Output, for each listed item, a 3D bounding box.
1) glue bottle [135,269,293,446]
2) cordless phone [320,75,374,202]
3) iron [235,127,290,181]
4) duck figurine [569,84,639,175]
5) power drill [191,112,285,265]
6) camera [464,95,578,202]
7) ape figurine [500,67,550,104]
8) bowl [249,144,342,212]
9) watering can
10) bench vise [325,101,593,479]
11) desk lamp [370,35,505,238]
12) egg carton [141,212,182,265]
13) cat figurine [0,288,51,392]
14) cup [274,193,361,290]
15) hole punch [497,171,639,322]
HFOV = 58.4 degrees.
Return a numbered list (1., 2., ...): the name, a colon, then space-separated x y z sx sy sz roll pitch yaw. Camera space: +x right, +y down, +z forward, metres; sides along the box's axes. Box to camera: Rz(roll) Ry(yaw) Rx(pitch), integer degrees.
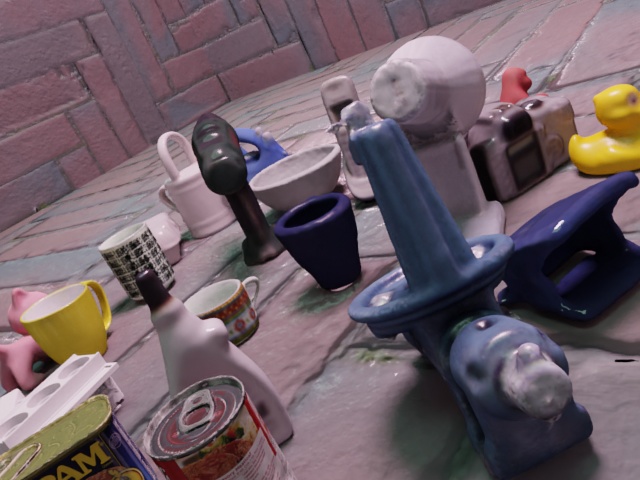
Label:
1. glue bottle: -0.087 0.095 0.426 0.078 0.173 0.037 -30 21 -13
2. cordless phone: 0.087 -0.159 0.828 0.147 0.185 0.094 -19 21 14
3. iron: -0.133 -0.169 1.161 0.257 0.142 0.119 -1 31 47
4. duck figurine: 0.321 -0.124 0.621 0.104 0.086 0.078 -12 24 31
5. power drill: -0.122 -0.078 0.832 0.075 0.209 0.229 -26 21 -3
6. camera: 0.222 -0.127 0.718 0.143 0.101 0.136 -32 22 -18
7. ape figurine: 0.299 -0.214 0.855 0.076 0.092 0.077 -24 21 3
8. bowl: -0.031 -0.094 0.960 0.167 0.075 0.167 -21 21 9
9. watering can: -0.228 -0.112 1.055 0.173 0.194 0.101 -23 21 5
10. bench vise: 0.085 0.016 0.357 0.122 0.220 0.206 -33 22 -20
11. desk lamp: 0.122 -0.099 0.602 0.117 0.214 0.203 -15 23 25
12. egg carton: -0.298 0.007 1.022 0.107 0.069 0.150 -28 21 -8
13. cat figurine: -0.401 0.125 0.785 0.067 0.118 0.128 -15 23 25
14. cup: 0.006 0.002 0.657 0.091 0.095 0.117 -23 21 6
15. hole punch: 0.193 0.000 0.459 0.109 0.091 0.100 -33 22 -21
